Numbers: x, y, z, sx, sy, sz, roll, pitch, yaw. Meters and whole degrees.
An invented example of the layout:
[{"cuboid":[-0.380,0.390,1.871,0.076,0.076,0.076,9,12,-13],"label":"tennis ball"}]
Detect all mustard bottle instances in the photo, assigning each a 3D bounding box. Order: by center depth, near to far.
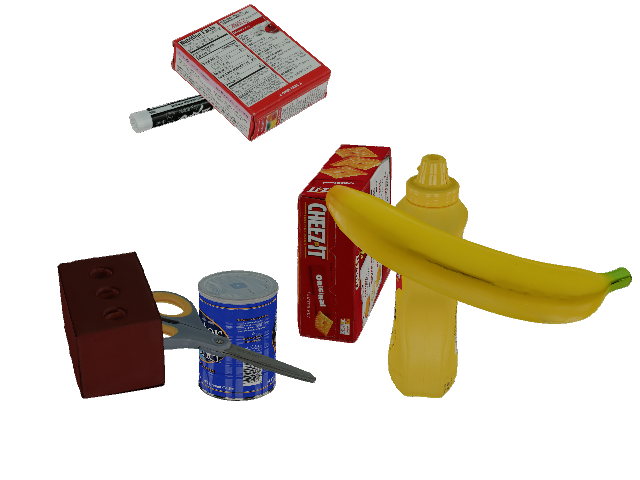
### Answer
[{"cuboid":[0.086,0.023,0.853,0.058,0.192,0.096,4,26,6],"label":"mustard bottle"}]

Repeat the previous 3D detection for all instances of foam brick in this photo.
[{"cuboid":[-0.131,0.052,0.667,0.053,0.051,0.078,-9,35,-19],"label":"foam brick"}]

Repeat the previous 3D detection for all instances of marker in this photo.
[{"cuboid":[-0.123,-0.127,1.015,0.120,0.020,0.020,-21,9,-26],"label":"marker"}]

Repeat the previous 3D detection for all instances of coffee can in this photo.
[{"cuboid":[-0.107,0.122,1.381,0.103,0.140,0.103,2,19,-1],"label":"coffee can"}]

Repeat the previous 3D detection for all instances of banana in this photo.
[{"cuboid":[0.086,0.012,0.649,0.198,0.037,0.069,19,20,13],"label":"banana"}]

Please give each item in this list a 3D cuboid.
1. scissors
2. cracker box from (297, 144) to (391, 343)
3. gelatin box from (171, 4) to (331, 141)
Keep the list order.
[{"cuboid":[-0.098,0.087,0.998,0.202,0.016,0.096,10,29,3],"label":"scissors"},{"cuboid":[0.030,-0.004,1.206,0.072,0.164,0.213,4,20,13],"label":"cracker box"},{"cuboid":[-0.049,-0.119,0.747,0.073,0.089,0.030,-34,-25,-30],"label":"gelatin box"}]
